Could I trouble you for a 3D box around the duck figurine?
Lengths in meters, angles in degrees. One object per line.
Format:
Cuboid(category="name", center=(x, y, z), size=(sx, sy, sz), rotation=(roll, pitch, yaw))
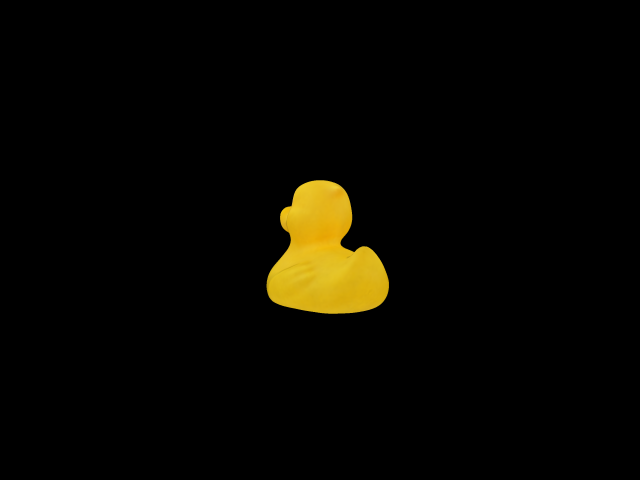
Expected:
Cuboid(category="duck figurine", center=(0.004, 0.001, 0.400), size=(0.078, 0.086, 0.104), rotation=(-5, 8, -35))
